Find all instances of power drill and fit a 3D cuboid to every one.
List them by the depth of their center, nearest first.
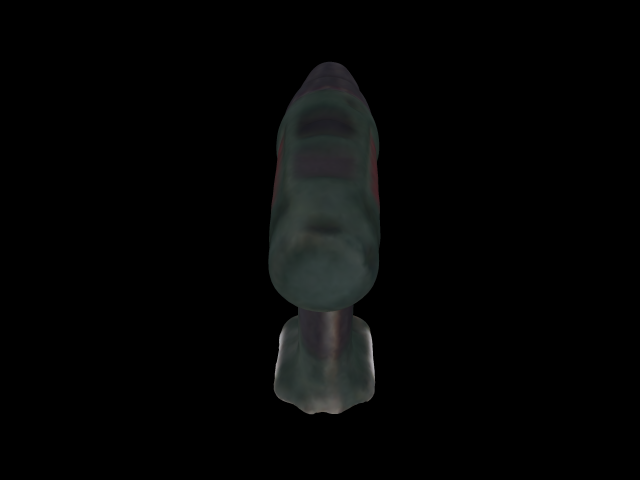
[{"bbox_3d":[0.004,0.001,0.400,0.075,0.208,0.229,0,28,0],"label":"power drill"}]
